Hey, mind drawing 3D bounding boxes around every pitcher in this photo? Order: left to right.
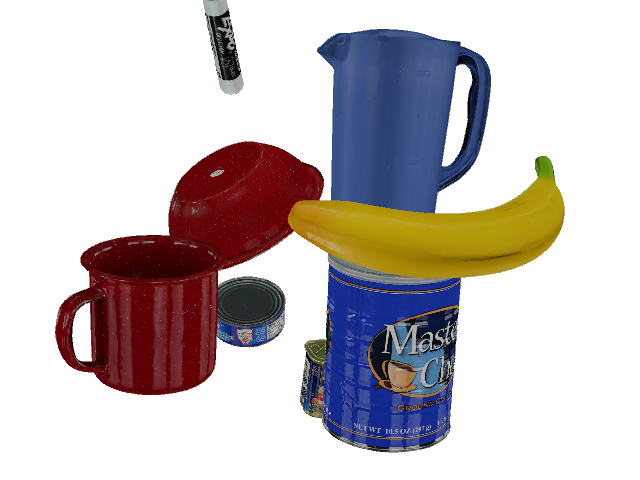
[{"bbox_3d":[0.082,-0.100,1.136,0.149,0.243,0.144,11,13,31],"label":"pitcher"}]

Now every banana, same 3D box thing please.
[{"bbox_3d":[0.077,-0.007,0.622,0.197,0.037,0.070,-10,43,-32],"label":"banana"}]

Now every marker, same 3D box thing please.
[{"bbox_3d":[-0.075,-0.158,0.794,0.020,0.020,0.121,0,-38,6],"label":"marker"}]

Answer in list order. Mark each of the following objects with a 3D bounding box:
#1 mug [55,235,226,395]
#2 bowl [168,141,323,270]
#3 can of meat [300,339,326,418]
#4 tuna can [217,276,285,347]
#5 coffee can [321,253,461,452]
[{"bbox_3d":[-0.117,0.051,0.689,0.093,0.081,0.117,19,24,41],"label":"mug"},{"bbox_3d":[-0.081,-0.042,0.979,0.162,0.055,0.162,-22,30,13],"label":"bowl"},{"bbox_3d":[0.027,0.175,1.359,0.102,0.084,0.057,0,24,-18],"label":"can of meat"},{"bbox_3d":[-0.082,0.079,1.188,0.086,0.034,0.086,1,37,-1],"label":"tuna can"},{"bbox_3d":[0.054,0.076,0.823,0.103,0.140,0.103,2,17,-1],"label":"coffee can"}]
